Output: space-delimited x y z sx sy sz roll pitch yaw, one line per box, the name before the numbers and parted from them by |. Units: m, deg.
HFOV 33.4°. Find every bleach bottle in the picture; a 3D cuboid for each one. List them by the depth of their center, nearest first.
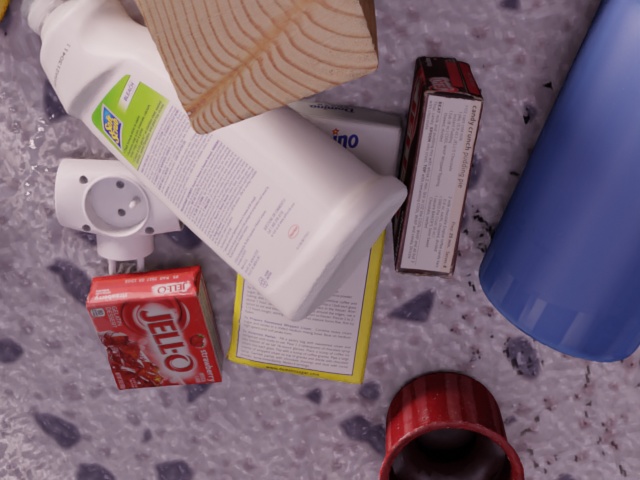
bleach bottle | -0.075 -0.069 0.620 0.251 0.068 0.103 41 127 10

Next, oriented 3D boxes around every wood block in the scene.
wood block | -0.026 -0.135 0.547 0.091 0.206 0.090 -19 110 9

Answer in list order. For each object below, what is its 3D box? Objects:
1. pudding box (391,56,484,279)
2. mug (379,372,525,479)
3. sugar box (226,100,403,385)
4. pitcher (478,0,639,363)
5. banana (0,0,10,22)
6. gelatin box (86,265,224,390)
pudding box | 0.068 -0.046 0.640 0.039 0.090 0.113 6 112 1
mug | 0.095 0.147 0.719 0.117 0.081 0.093 31 110 -9
sugar box | -0.004 0.001 0.686 0.093 0.048 0.176 9 109 3
pitcher | 0.198 -0.052 0.621 0.149 0.144 0.243 27 114 5
banana | -0.156 -0.206 0.616 0.198 0.037 0.069 -39 104 16
gelatin box | -0.107 0.060 0.708 0.073 0.030 0.089 -5 133 4
